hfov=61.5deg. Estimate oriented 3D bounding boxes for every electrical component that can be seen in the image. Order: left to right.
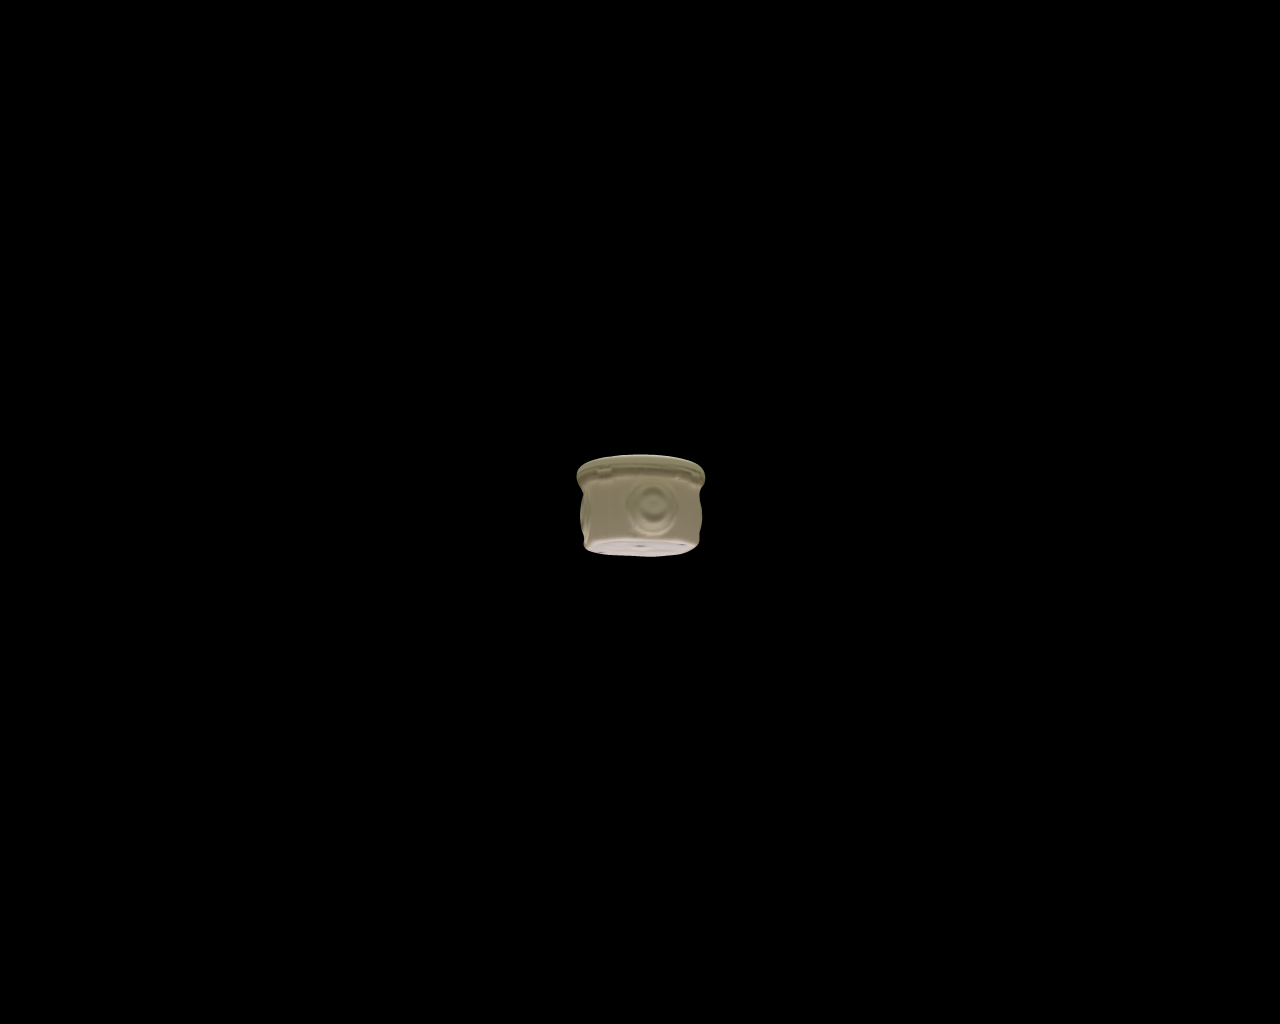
[{"bbox_3d":[0.001,-0.003,0.650,0.080,0.051,0.080,0,-11,0],"label":"electrical component"}]
